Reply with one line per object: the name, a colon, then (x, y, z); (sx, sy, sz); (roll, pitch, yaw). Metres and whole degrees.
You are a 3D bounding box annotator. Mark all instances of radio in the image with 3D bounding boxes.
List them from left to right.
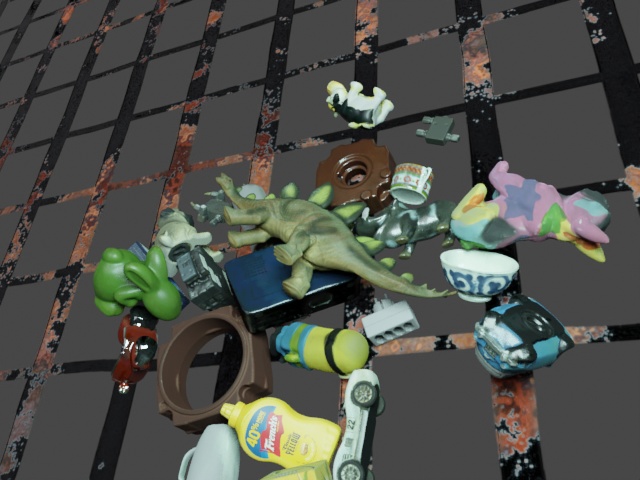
radio: (-0.045, 0.070, 0.971); (0.230, 0.073, 0.131); (-19, 52, -10)

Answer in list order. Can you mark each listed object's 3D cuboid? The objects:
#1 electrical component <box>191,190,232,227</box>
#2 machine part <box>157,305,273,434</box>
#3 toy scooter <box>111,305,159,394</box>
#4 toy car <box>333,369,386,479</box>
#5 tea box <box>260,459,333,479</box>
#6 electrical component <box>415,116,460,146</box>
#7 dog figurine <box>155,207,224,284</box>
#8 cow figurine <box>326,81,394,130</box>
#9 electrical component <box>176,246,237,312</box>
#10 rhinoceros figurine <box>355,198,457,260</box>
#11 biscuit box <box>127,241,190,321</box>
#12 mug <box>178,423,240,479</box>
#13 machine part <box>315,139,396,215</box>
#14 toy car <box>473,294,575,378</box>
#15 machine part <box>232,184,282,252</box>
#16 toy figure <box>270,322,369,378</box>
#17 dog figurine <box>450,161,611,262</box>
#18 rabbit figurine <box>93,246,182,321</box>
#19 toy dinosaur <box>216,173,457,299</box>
electrical component: (-0.236, -0.071, 1.191); (0.078, 0.045, 0.102); (14, 34, 24)
machine part: (-0.195, 0.234, 0.980); (0.201, 0.087, 0.201); (-21, 55, 13)
toy scooter: (-0.370, 0.222, 1.069); (0.135, 0.075, 0.184); (-64, 27, 13)
toy car: (0.059, 0.300, 0.823); (0.056, 0.073, 0.202); (1, 61, 23)
tea box: (-0.019, 0.412, 0.761); (0.098, 0.068, 0.169); (-21, 76, 14)
electrical component: (0.244, -0.223, 1.090); (0.094, 0.021, 0.063); (18, 69, 34)
dog figurine: (-0.317, -0.017, 1.146); (0.121, 0.172, 0.191); (-36, 58, -12)
cow figurine: (0.070, -0.295, 1.194); (0.168, 0.068, 0.098); (26, 80, 36)
electrical component: (-0.227, 0.080, 1.060); (0.058, 0.134, 0.115); (-34, 50, 2)
rhinoceros figurine: (0.157, -0.029, 0.980); (0.190, 0.073, 0.112); (-10, 58, 20)
biscuit box: (-0.362, 0.086, 1.167); (0.063, 0.059, 0.203); (-44, 52, -7)
mug: (-0.182, 0.369, 0.901); (0.110, 0.080, 0.107); (-15, 45, 27)
machine part: (0.072, -0.126, 1.092); (0.179, 0.056, 0.179); (-13, 55, 19)
toy car: (0.283, 0.154, 0.783); (0.109, 0.161, 0.102); (48, 132, 32)
machine part: (-0.126, -0.038, 1.113); (0.079, 0.079, 0.243); (-32, 47, 5)
toy figure: (-0.004, 0.184, 0.915); (0.180, 0.089, 0.082); (9, 70, 27)
dog figurine: (0.348, -0.023, 0.866); (0.191, 0.108, 0.219); (-46, 55, -7)
rabbit figurine: (-0.337, 0.083, 1.041); (0.170, 0.159, 0.121); (26, 39, 12)
toy dinosaur: (-0.002, -0.003, 0.917); (0.472, 0.105, 0.198); (36, 56, 24)
